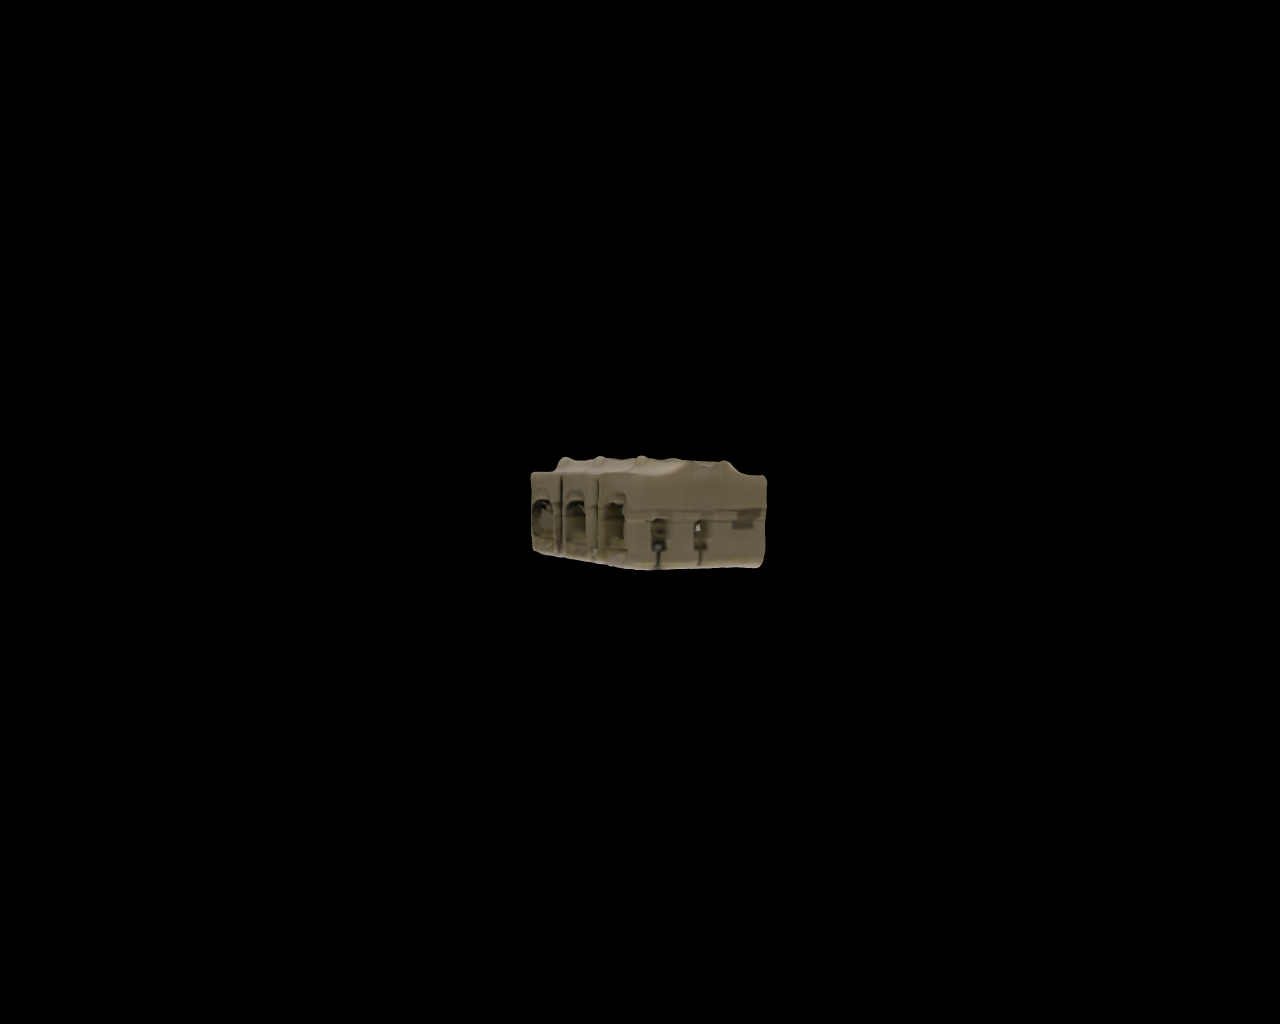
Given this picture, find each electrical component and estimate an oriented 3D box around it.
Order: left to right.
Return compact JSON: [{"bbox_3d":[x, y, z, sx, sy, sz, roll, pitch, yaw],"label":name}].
[{"bbox_3d":[0.001,-0.003,0.650,0.089,0.061,0.150,-1,3,-28],"label":"electrical component"}]
